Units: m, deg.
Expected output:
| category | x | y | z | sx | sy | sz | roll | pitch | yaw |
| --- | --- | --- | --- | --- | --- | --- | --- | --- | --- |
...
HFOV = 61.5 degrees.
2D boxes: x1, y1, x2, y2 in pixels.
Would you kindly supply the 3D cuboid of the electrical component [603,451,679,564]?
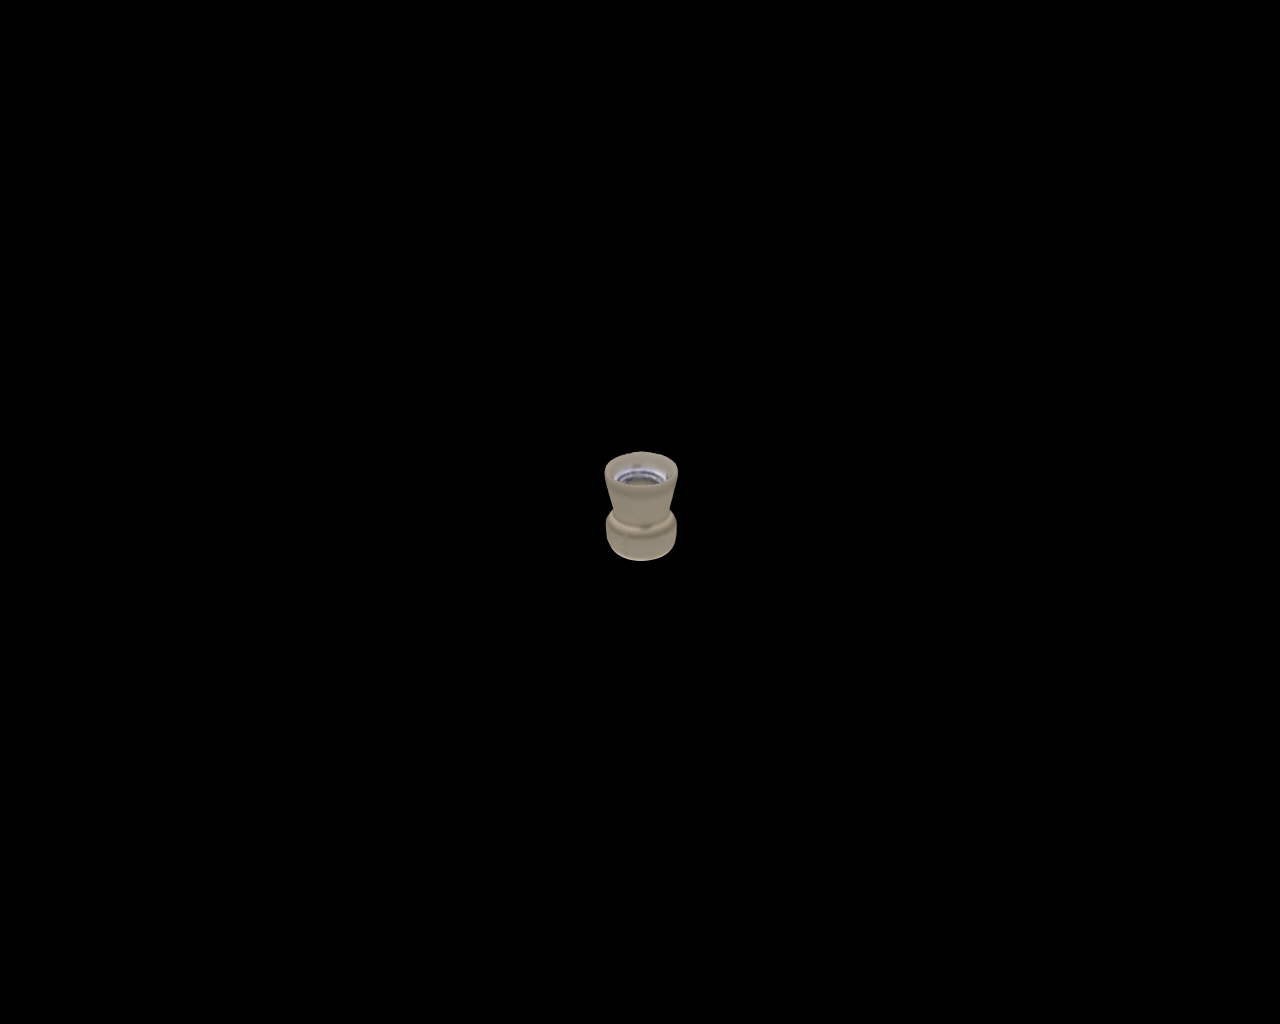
| category | x | y | z | sx | sy | sz | roll | pitch | yaw |
| --- | --- | --- | --- | --- | --- | --- | --- | --- | --- |
| electrical component | 0.001 | -0.003 | 0.650 | 0.045 | 0.055 | 0.045 | 0 | 31 | 0 |
